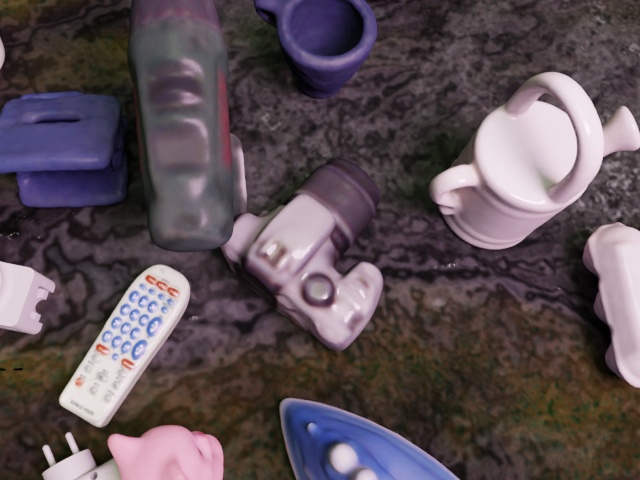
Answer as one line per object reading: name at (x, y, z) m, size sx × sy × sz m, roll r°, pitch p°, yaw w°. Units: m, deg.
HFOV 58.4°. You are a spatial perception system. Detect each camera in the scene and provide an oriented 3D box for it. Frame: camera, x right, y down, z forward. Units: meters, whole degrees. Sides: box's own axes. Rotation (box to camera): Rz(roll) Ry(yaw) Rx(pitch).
camera at (0.005, 0.002, 0.493) m, size 0.143 × 0.101 × 0.137 m, roll 38°, pitch 74°, yaw 7°

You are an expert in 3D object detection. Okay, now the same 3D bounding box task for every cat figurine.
cat figurine at (-0.098, 0.188, 0.419) m, size 0.067 × 0.117 × 0.127 m, roll -30°, pitch 78°, yaw -13°

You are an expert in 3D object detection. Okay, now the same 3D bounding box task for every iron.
iron at (0.063, 0.209, 0.414) m, size 0.258 × 0.141 × 0.119 m, roll 43°, pitch 75°, yaw 8°

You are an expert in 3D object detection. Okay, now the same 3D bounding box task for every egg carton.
egg carton at (0.303, 0.056, 0.520) m, size 0.107 × 0.069 × 0.150 m, roll -5°, pitch 74°, yaw -6°

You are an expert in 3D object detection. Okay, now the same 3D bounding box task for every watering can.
watering can at (0.179, -0.070, 0.481) m, size 0.173 × 0.194 × 0.101 m, roll -37°, pitch 79°, yaw -14°

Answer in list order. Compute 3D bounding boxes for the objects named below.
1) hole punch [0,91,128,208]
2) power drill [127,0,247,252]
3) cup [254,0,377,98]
hole punch at (-0.230, -0.089, 0.505) m, size 0.108 × 0.091 × 0.101 m, roll -4°, pitch 73°, yaw -6°
power drill at (-0.102, -0.092, 0.455) m, size 0.075 × 0.208 × 0.229 m, roll -6°, pitch 74°, yaw -6°
cup at (-0.010, -0.186, 0.552) m, size 0.117 × 0.095 × 0.092 m, roll 24°, pitch 73°, yaw 3°
